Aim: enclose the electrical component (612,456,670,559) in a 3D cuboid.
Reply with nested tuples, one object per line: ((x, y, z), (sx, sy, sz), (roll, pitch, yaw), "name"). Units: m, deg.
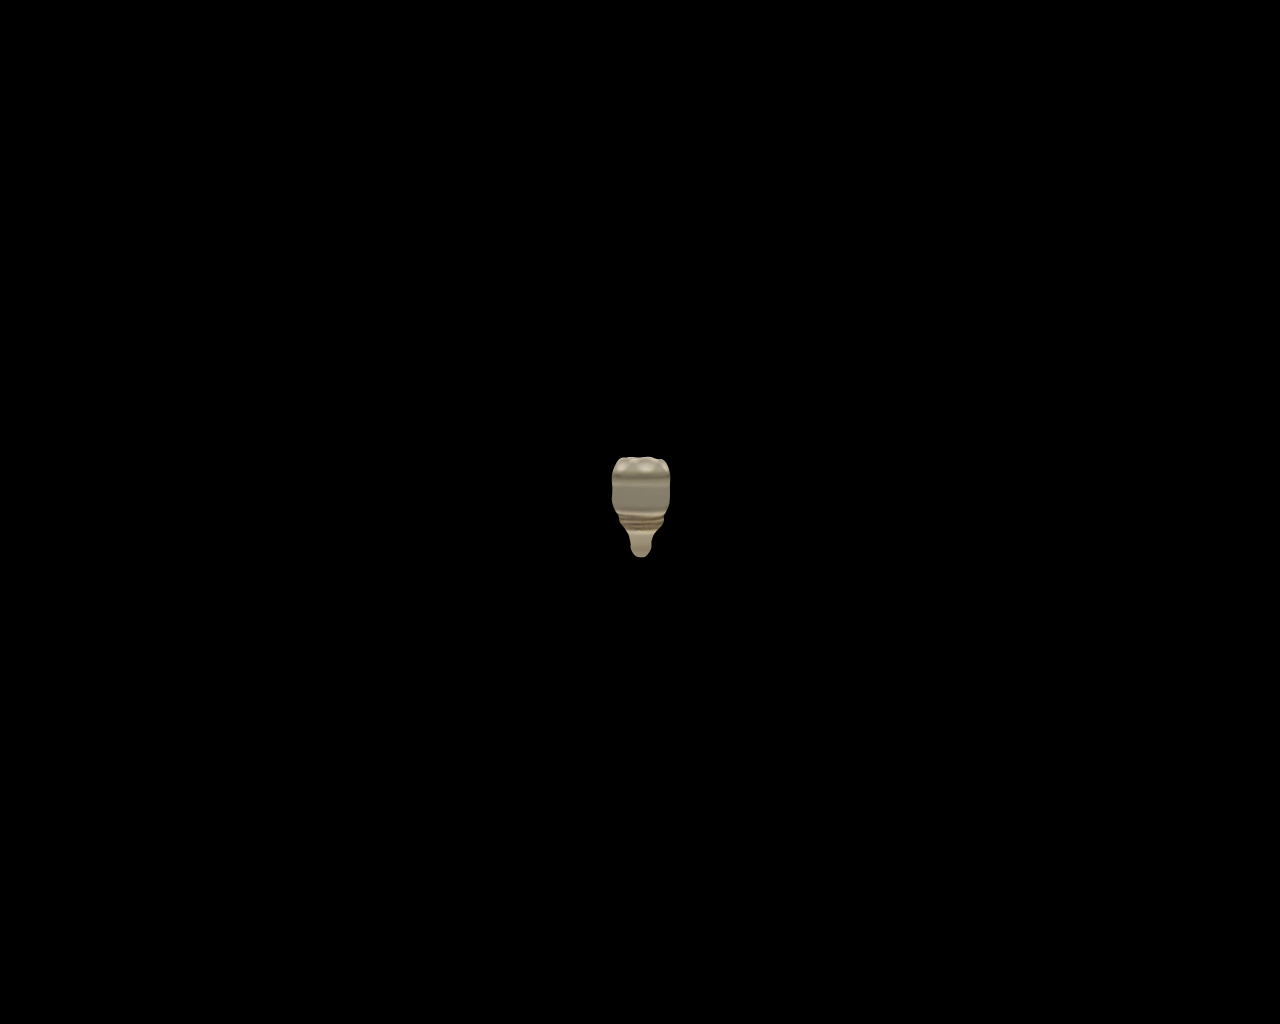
((0.001, -0.003, 0.650), (0.035, 0.061, 0.035), (0, 5, 0), "electrical component")
